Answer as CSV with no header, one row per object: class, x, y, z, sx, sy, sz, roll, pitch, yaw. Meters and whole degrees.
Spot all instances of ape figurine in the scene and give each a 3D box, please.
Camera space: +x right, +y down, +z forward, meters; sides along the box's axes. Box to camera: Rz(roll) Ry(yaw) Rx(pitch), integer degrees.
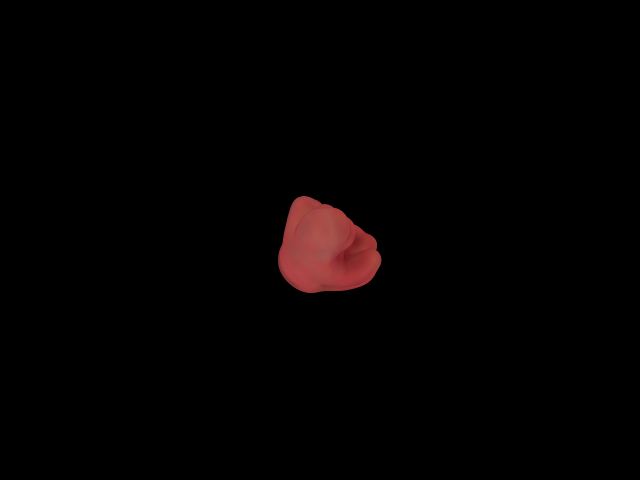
ape figurine,0.004,0.001,0.400,0.076,0.092,0.078,-28,83,-3
